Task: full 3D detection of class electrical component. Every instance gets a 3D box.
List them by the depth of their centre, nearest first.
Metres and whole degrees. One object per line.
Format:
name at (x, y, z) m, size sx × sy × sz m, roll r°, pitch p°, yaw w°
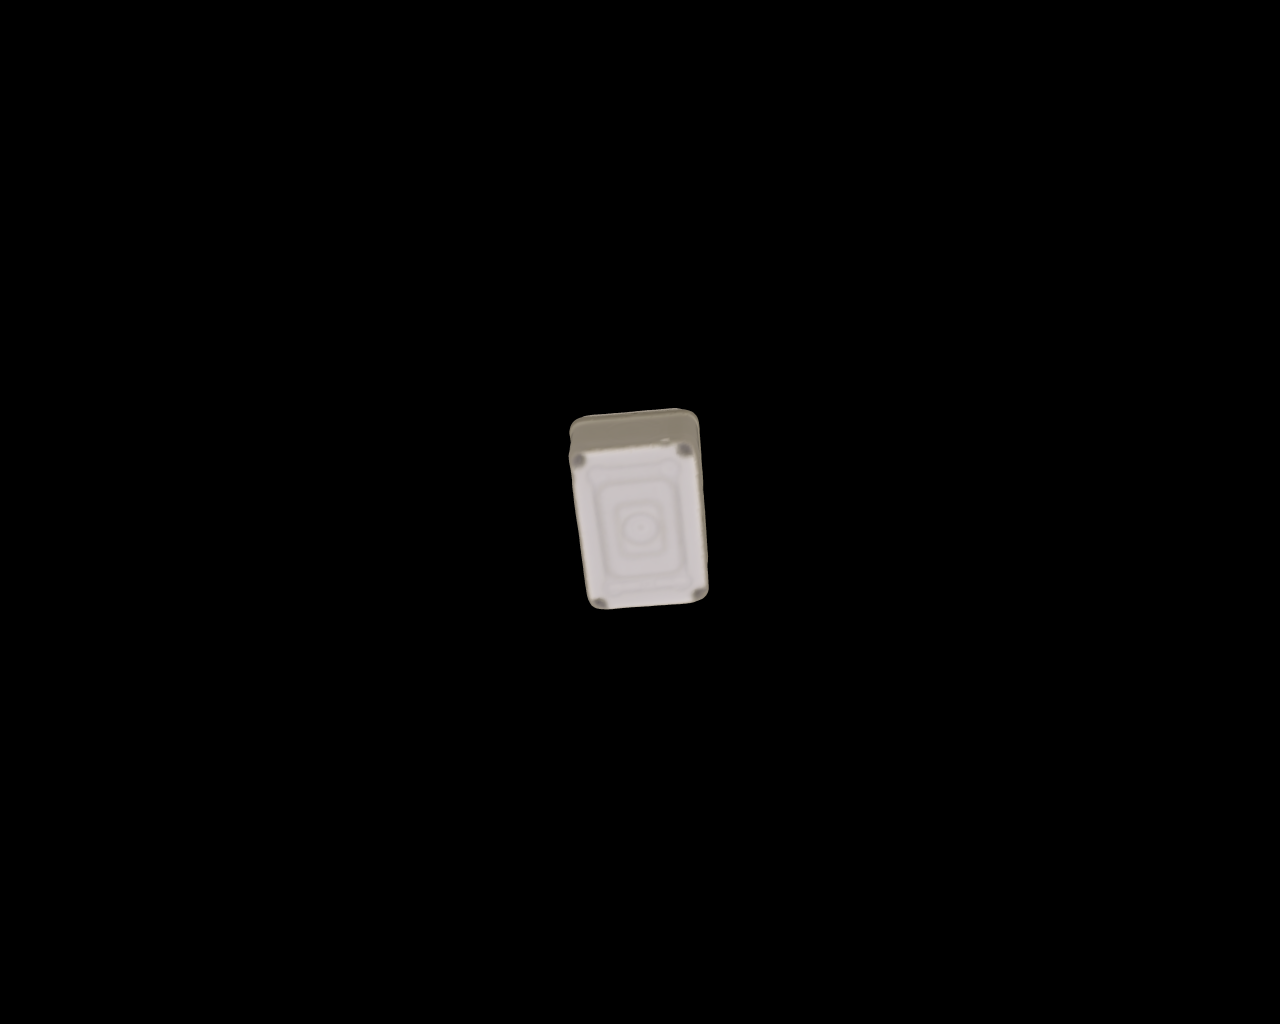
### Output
electrical component at (0.001, -0.003, 0.650) m, size 0.078 × 0.113 × 0.057 m, roll -4°, pitch 28°, yaw 2°
